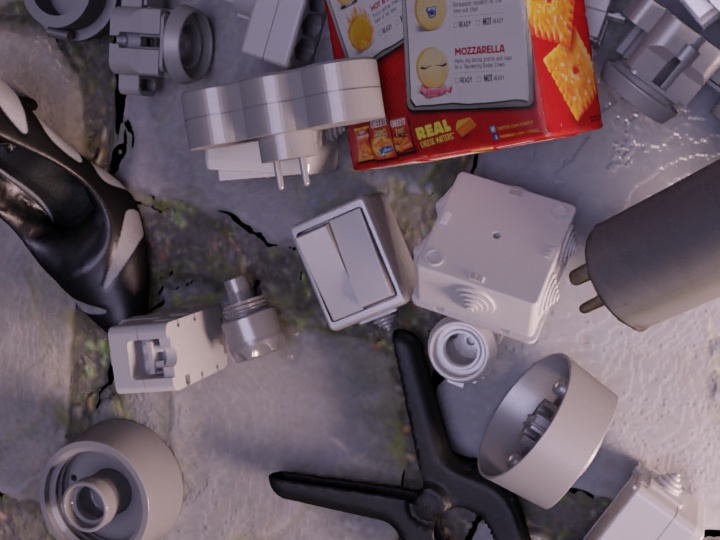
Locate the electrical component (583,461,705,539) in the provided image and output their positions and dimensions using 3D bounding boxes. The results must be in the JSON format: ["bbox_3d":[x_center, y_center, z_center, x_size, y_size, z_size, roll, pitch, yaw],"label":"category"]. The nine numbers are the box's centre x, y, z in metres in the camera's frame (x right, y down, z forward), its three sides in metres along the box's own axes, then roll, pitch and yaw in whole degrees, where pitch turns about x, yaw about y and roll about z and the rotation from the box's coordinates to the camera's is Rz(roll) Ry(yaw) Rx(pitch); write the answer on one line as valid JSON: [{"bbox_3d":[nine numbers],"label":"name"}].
[{"bbox_3d":[0.194,0.179,0.724,0.061,0.062,0.096,36,106,11],"label":"electrical component"}]

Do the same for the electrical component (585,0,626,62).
[{"bbox_3d":[0.139,-0.164,0.707,0.066,0.048,0.055,20,95,15],"label":"electrical component"}]

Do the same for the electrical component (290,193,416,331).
[{"bbox_3d":[0.000,0.000,0.764,0.062,0.061,0.096,-22,90,19],"label":"electrical component"}]

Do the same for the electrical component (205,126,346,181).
[{"bbox_3d":[-0.056,-0.093,0.770,0.096,0.062,0.061,5,98,17],"label":"electrical component"}]

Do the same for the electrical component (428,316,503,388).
[{"bbox_3d":[0.075,0.052,0.749,0.048,0.055,0.066,21,103,15],"label":"electrical component"}]

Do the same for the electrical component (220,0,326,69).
[{"bbox_3d":[-0.066,-0.194,0.768,0.076,0.047,0.083,21,103,15],"label":"electrical component"}]

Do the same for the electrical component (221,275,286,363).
[{"bbox_3d":[-0.084,0.035,0.806,0.043,0.043,0.062,-20,89,19],"label":"electrical component"}]

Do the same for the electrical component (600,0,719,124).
[{"bbox_3d":[0.191,-0.131,0.685,0.078,0.058,0.057,31,112,-15],"label":"electrical component"}]

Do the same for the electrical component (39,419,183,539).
[{"bbox_3d":[-0.203,0.178,0.854,0.108,0.060,0.108,2,98,18],"label":"electrical component"}]

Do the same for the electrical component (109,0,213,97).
[{"bbox_3d":[-0.145,-0.167,0.793,0.057,0.058,0.078,7,99,20],"label":"electrical component"}]

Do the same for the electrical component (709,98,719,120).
[{"bbox_3d":[0.262,-0.120,0.673,0.043,0.043,0.081,36,106,11],"label":"electrical component"}]

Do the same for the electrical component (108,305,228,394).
[{"bbox_3d":[-0.146,0.059,0.804,0.056,0.089,0.050,-5,95,19],"label":"electrical component"}]

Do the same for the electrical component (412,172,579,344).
[{"bbox_3d":[0.090,-0.011,0.717,0.100,0.048,0.099,19,61,15],"label":"electrical component"}]

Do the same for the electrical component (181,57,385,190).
[{"bbox_3d":[-0.049,-0.090,0.703,0.138,0.052,0.073,-7,95,23],"label":"electrical component"}]

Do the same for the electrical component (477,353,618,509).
[{"bbox_3d":[0.126,0.107,0.720,0.064,0.099,0.099,33,106,5],"label":"electrical component"}]
